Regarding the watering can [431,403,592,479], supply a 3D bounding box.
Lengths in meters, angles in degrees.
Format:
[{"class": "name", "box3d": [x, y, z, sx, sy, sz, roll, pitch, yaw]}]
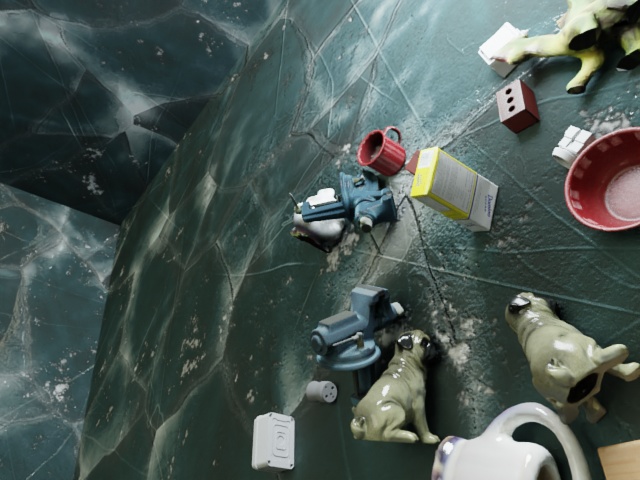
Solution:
[{"class": "watering can", "box3d": [0.245, 0.391, 0.665, 0.222, 0.103, 0.354, -20, 52, 49]}]

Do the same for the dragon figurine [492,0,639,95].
[{"class": "dragon figurine", "box3d": [0.491, -0.399, 0.869, 0.405, 0.120, 0.249, -26, 40, 33]}]

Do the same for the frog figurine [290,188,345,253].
[{"class": "frog figurine", "box3d": [0.004, -0.066, 1.320, 0.138, 0.121, 0.161, 19, 74, 25]}]
